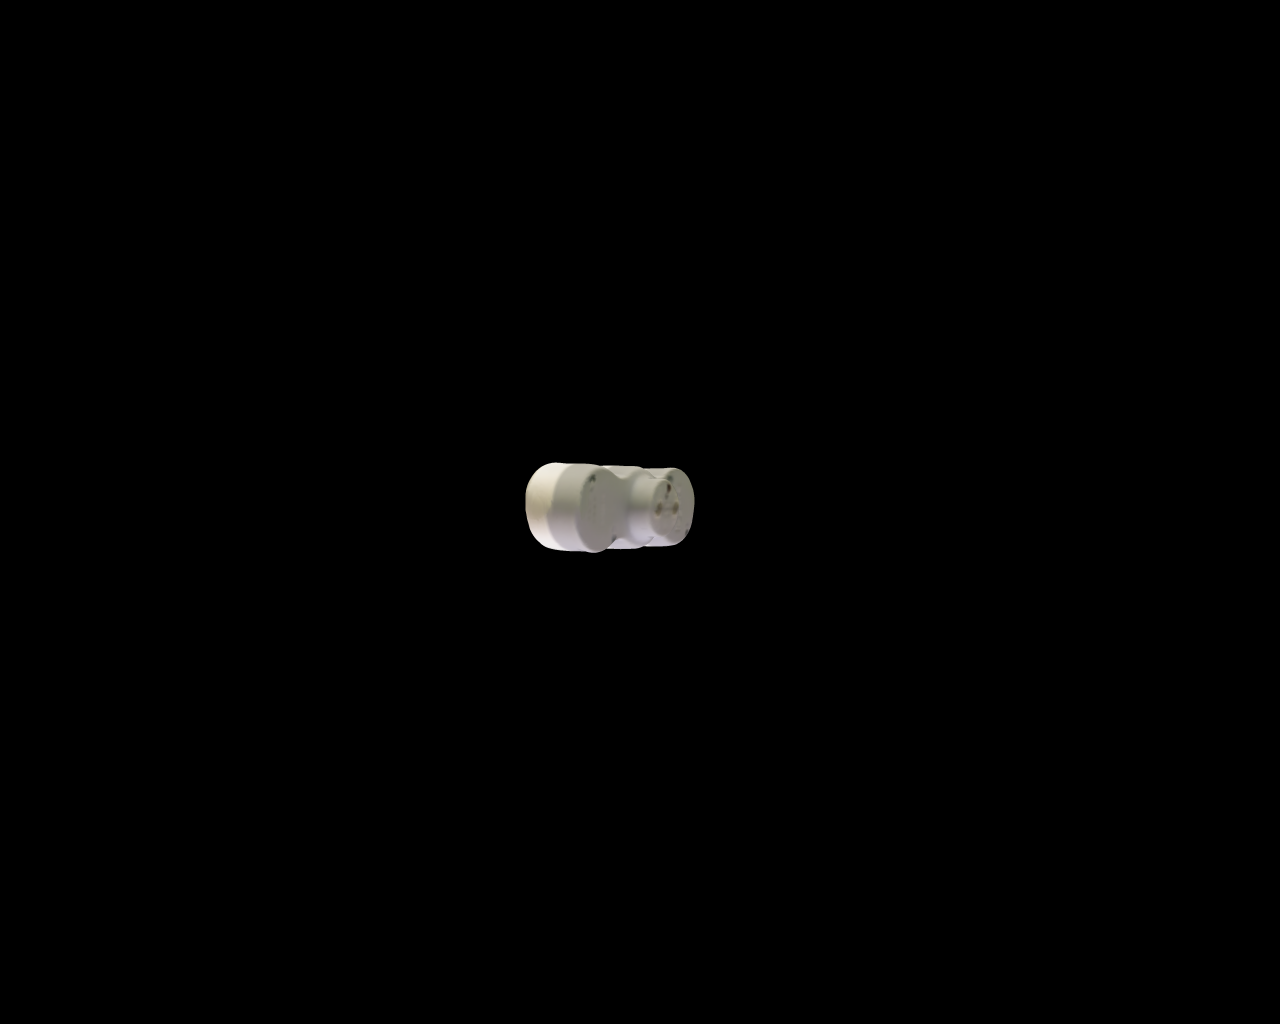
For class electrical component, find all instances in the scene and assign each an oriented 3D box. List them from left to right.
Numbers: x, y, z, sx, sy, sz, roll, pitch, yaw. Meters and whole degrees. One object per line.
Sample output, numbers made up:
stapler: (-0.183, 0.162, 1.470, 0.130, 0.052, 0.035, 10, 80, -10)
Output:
electrical component: (0.001, -0.003, 0.650, 0.074, 0.052, 0.138, 0, 0, 32)
